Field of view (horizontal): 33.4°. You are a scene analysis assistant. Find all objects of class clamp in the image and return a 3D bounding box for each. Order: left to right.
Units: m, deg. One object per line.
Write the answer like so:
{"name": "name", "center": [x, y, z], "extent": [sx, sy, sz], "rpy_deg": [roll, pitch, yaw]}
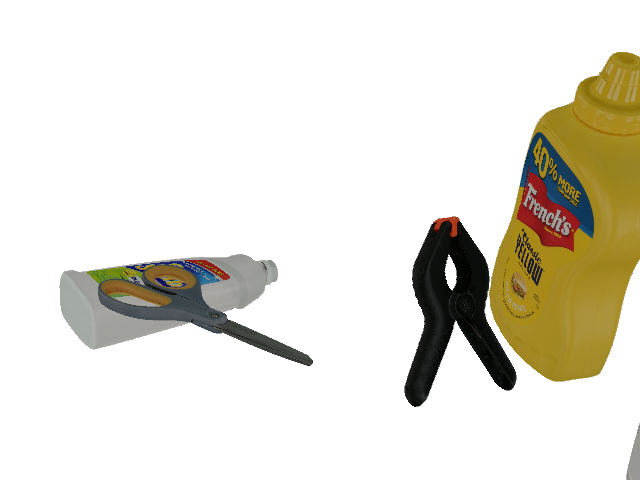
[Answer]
{"name": "clamp", "center": [0.114, 0.067, 0.964], "extent": [0.120, 0.171, 0.039], "rpy_deg": [-15, 1, -37]}

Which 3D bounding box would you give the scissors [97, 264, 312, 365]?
{"name": "scissors", "center": [-0.088, 0.057, 0.894], "extent": [0.202, 0.016, 0.096], "rpy_deg": [13, 25, 14]}

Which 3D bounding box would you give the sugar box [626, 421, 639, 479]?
{"name": "sugar box", "center": [0.316, 0.168, 0.768], "extent": [0.176, 0.093, 0.048], "rpy_deg": [16, 28, 24]}

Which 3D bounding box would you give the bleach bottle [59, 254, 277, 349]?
{"name": "bleach bottle", "center": [-0.167, 0.056, 1.245], "extent": [0.250, 0.068, 0.103], "rpy_deg": [-13, 33, -32]}

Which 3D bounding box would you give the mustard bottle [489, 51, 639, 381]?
{"name": "mustard bottle", "center": [0.146, -0.018, 0.600], "extent": [0.058, 0.192, 0.096], "rpy_deg": [-5, 40, -16]}
